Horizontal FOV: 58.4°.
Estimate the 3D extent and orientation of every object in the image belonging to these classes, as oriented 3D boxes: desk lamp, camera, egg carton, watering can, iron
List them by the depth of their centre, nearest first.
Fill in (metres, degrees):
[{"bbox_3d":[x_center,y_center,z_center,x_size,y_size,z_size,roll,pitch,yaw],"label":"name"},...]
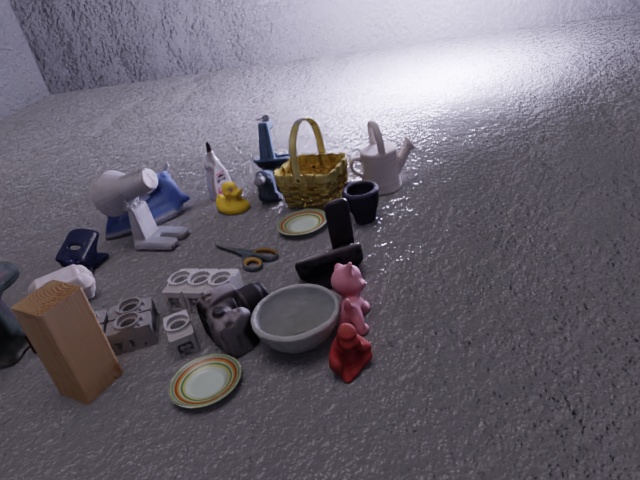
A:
[{"bbox_3d":[-0.160,0.136,1.122,0.137,0.101,0.142,-27,33,-24],"label":"camera"},{"bbox_3d":[-0.609,0.118,1.354,0.150,0.069,0.107,-26,32,-22],"label":"egg carton"},{"bbox_3d":[-0.477,-0.088,1.510,0.202,0.214,0.118,0,32,21],"label":"desk lamp"},{"bbox_3d":[0.164,-0.229,1.528,0.173,0.194,0.100,-26,32,-21],"label":"watering can"},{"bbox_3d":[-0.515,-0.114,1.641,0.259,0.142,0.118,-29,34,-27],"label":"iron"}]

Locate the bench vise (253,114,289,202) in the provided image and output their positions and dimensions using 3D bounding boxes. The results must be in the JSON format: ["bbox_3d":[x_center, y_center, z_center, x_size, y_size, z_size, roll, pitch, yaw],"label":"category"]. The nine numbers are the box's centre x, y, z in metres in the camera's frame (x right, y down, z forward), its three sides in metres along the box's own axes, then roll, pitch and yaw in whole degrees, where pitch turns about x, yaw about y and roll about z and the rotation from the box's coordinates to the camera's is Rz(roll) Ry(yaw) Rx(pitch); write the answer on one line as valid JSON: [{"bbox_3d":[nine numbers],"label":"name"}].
[{"bbox_3d":[-0.134,-0.233,1.621,0.121,0.220,0.207,-11,30,2],"label":"bench vise"}]

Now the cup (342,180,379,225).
[{"bbox_3d":[0.098,-0.091,1.418,0.092,0.095,0.117,-24,32,-19],"label":"cup"}]

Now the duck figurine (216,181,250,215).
[{"bbox_3d":[-0.254,-0.124,1.616,0.104,0.086,0.078,8,36,31],"label":"duck figurine"}]

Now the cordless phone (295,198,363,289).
[{"bbox_3d":[0.011,0.004,1.197,0.148,0.185,0.094,-19,30,-10],"label":"cordless phone"}]

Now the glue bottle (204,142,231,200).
[{"bbox_3d":[-0.311,-0.209,1.694,0.037,0.173,0.078,10,37,33],"label":"glue bottle"}]

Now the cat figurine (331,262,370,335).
[{"bbox_3d":[0.054,0.100,1.086,0.067,0.118,0.128,-8,30,9],"label":"cat figurine"}]

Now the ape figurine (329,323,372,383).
[{"bbox_3d":[0.048,0.183,0.973,0.078,0.092,0.076,-13,30,-1],"label":"ape figurine"}]

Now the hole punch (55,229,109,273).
[{"bbox_3d":[-0.623,0.030,1.487,0.108,0.091,0.101,2,33,23],"label":"hole punch"}]

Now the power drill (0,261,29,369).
[{"bbox_3d":[-0.682,0.157,1.175,0.075,0.209,0.229,-7,30,10],"label":"power drill"}]

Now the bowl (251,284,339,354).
[{"bbox_3d":[-0.041,0.158,1.066,0.167,0.075,0.167,-9,30,6],"label":"bowl"}]
